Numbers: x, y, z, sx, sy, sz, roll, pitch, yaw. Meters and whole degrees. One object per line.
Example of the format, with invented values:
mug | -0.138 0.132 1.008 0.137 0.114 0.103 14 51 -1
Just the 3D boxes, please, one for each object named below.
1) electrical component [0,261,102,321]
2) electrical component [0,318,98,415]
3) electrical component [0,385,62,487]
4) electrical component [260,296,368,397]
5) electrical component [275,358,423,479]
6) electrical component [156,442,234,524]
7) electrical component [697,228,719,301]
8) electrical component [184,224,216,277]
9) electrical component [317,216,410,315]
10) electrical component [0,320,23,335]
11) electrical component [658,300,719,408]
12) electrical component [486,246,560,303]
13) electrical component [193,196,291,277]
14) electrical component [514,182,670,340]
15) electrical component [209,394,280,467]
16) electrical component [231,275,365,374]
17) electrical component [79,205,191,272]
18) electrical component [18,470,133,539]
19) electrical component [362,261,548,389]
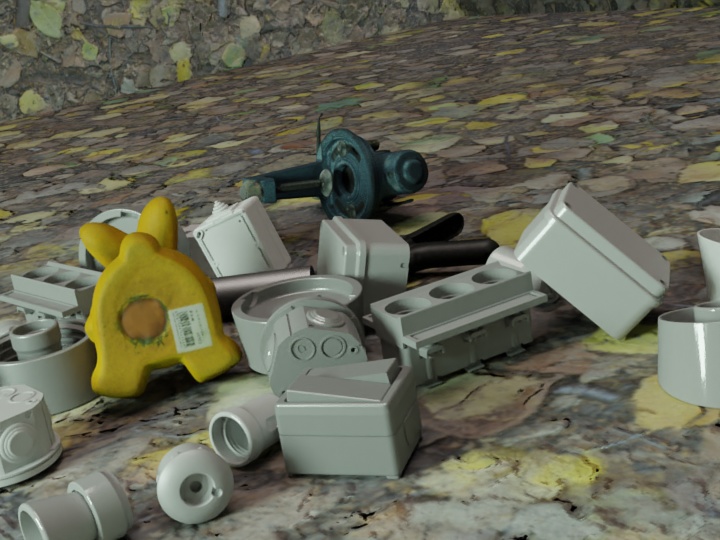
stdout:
electrical component | -0.284 0.034 1.046 0.121 0.063 0.079 9 25 44
electrical component | -0.270 0.076 0.913 0.108 0.060 0.108 -8 18 3
electrical component | -0.262 0.122 0.783 0.080 0.051 0.080 -8 18 3
electrical component | -0.034 0.064 0.803 0.080 0.080 0.051 -11 23 -5
electrical component | -0.013 0.097 0.719 0.096 0.061 0.061 -3 19 20
electrical component | -0.109 0.131 0.691 0.048 0.048 0.062 -14 11 -16
electrical component | 0.324 -0.005 0.863 0.099 0.064 0.099 -8 18 3
electrical component | -0.158 -0.022 1.178 0.089 0.050 0.056 -1 20 27
electrical component | 0.000 0.000 0.973 0.057 0.078 0.113 1 15 -14
electrical component | -0.324 0.067 0.997 0.043 0.043 0.062 -17 18 -23
electrical component | 0.257 0.055 0.752 0.099 0.064 0.099 -7 4 1
electrical component | 0.149 0.006 0.956 0.044 0.044 0.065 -23 27 -36
electrical component | -0.120 -0.030 1.092 0.062 0.096 0.061 -23 13 19
electrical component | 0.187 -0.009 0.856 0.057 0.113 0.078 -51 -1 26
electrical component | -0.075 0.110 0.748 0.040 0.040 0.046 4 17 36
electrical component | -0.047 0.050 0.882 0.108 0.060 0.108 -8 18 3
electrical component | -0.227 -0.016 1.109 0.108 0.108 0.060 -3 13 18
electrical component | -0.173 0.152 0.655 0.055 0.045 0.045 -22 21 -35
electrical component | 0.075 0.043 0.840 0.121 0.063 0.079 -18 20 -26
